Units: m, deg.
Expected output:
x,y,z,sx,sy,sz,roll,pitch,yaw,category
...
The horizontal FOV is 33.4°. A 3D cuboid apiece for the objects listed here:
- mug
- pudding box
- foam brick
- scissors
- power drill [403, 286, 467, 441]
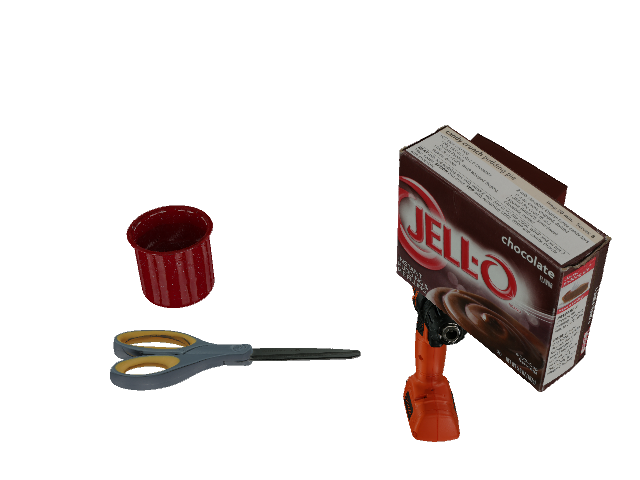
x,y,z,sx,sy,sz,roll,pitch,yaw,category
-0.170,0.016,1.179,0.117,0.081,0.093,25,44,34,mug
0.087,0.008,0.538,0.039,0.090,0.114,-33,52,-26,pudding box
0.124,-0.026,0.749,0.078,0.053,0.051,34,-31,21,foam brick
-0.077,0.098,0.842,0.202,0.016,0.096,5,21,16,scissors
0.125,0.118,1.144,0.057,0.188,0.184,1,23,-1,power drill
